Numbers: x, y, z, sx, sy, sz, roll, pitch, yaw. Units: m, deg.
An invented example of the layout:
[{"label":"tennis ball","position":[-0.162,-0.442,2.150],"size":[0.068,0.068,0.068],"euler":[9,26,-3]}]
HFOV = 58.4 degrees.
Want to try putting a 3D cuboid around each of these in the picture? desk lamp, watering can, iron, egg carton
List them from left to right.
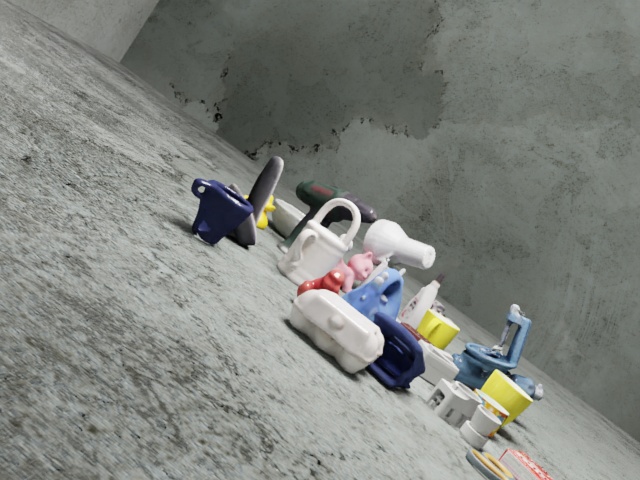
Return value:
[{"label":"watering can","position":[0.009,0.003,1.169],"size":[0.101,0.194,0.173],"euler":[36,6,6]},{"label":"egg carton","position":[0.027,0.134,0.870],"size":[0.150,0.069,0.107],"euler":[37,7,15]},{"label":"iron","position":[0.112,0.112,1.149],"size":[0.118,0.141,0.259],"euler":[37,7,15]},{"label":"desk lamp","position":[0.176,0.075,1.424],"size":[0.118,0.213,0.202],"euler":[28,10,-48]}]

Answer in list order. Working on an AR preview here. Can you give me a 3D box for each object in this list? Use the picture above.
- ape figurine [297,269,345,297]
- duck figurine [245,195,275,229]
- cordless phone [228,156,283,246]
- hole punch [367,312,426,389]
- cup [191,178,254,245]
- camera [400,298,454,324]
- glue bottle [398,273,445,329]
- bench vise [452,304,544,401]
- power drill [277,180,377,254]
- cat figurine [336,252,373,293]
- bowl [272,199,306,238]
[{"label":"ape figurine","position":[0.007,0.089,0.994],"size":[0.077,0.092,0.076],"euler":[37,7,12]},{"label":"duck figurine","position":[-0.157,-0.089,1.448],"size":[0.104,0.086,0.078],"euler":[39,7,26]},{"label":"cordless phone","position":[-0.134,-0.092,1.152],"size":[0.094,0.185,0.147],"euler":[32,7,-29]},{"label":"hole punch","position":[0.121,0.179,0.939],"size":[0.108,0.091,0.101],"euler":[40,8,32]},{"label":"cup","position":[-0.183,-0.046,0.970],"size":[0.118,0.095,0.091],"euler":[30,9,-42]},{"label":"camera","position":[0.316,0.224,1.579],"size":[0.137,0.101,0.142],"euler":[28,10,-49]},{"label":"glue bottle","position":[0.274,0.158,1.510],"size":[0.037,0.173,0.078],"euler":[34,7,-16]},{"label":"bench vise","position":[0.424,0.267,1.300],"size":[0.208,0.219,0.121],"euler":[34,7,-15]},{"label":"power drill","position":[0.003,-0.035,1.348],"size":[0.228,0.208,0.076],"euler":[40,8,35]},{"label":"cat figurine","position":[0.076,0.067,1.394],"size":[0.128,0.117,0.067],"euler":[31,8,-38]},{"label":"bowl","position":[-0.073,-0.039,1.573],"size":[0.167,0.074,0.167],"euler":[35,6,-4]}]
